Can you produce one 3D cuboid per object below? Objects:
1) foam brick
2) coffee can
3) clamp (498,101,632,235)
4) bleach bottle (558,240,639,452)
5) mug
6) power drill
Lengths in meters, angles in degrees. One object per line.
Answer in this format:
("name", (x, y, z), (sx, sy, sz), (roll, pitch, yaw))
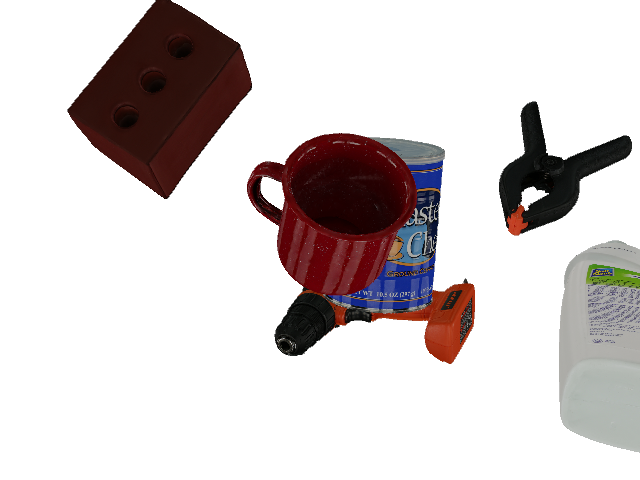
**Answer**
("foam brick", (-0.080, -0.072, 0.541), (0.053, 0.078, 0.051), (34, -10, 11))
("coffee can", (0.056, -0.016, 0.967), (0.103, 0.140, 0.103), (3, 14, -1))
("clamp", (0.226, -0.077, 1.089), (0.120, 0.039, 0.171), (29, 55, 30))
("bleach bottle", (0.233, 0.062, 0.802), (0.102, 0.068, 0.250), (11, 25, 10))
("mug", (0.002, -0.019, 0.752), (0.117, 0.093, 0.082), (20, -36, 4))
("power drill", (0.062, 0.081, 1.149), (0.188, 0.057, 0.184), (9, 29, 22))
